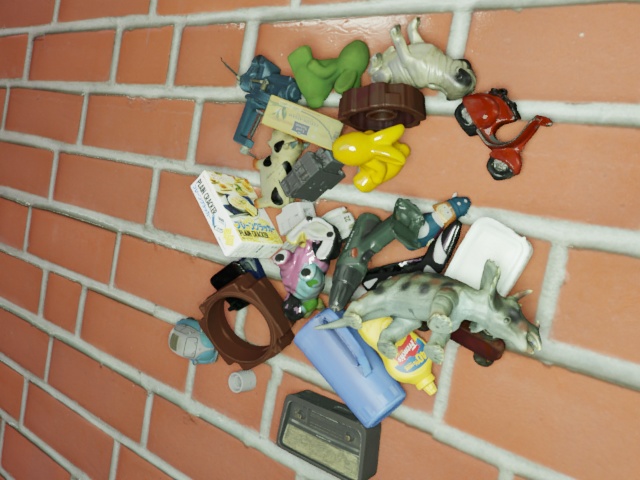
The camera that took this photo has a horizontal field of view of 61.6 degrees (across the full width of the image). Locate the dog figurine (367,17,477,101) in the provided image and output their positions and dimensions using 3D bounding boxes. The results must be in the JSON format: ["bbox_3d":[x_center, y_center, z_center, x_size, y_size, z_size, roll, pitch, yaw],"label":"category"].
[{"bbox_3d":[0.204,-0.326,1.090,0.190,0.121,0.172,49,151,7],"label":"dog figurine"}]

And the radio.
[{"bbox_3d":[0.018,0.423,1.177,0.230,0.073,0.131,12,94,34],"label":"radio"}]

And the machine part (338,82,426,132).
[{"bbox_3d":[0.126,-0.267,1.088,0.180,0.179,0.056,-2,85,35],"label":"machine part"}]

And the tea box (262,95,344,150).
[{"bbox_3d":[-0.037,-0.260,1.195,0.170,0.098,0.068,20,101,-1],"label":"tea box"}]

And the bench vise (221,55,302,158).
[{"bbox_3d":[-0.156,-0.326,1.314,0.224,0.128,0.240,25,92,29],"label":"bench vise"}]

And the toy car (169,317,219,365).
[{"bbox_3d":[-0.345,0.264,1.423,0.162,0.103,0.109,17,96,32],"label":"toy car"}]

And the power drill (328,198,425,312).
[{"bbox_3d":[0.109,0.021,1.059,0.207,0.086,0.232,-44,19,49],"label":"power drill"}]

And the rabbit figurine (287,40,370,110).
[{"bbox_3d":[0.033,-0.375,1.192,0.170,0.121,0.159,-24,67,16],"label":"rabbit figurine"}]

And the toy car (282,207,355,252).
[{"bbox_3d":[-0.003,-0.004,1.228,0.202,0.056,0.073,-32,70,30],"label":"toy car"}]

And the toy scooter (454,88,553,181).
[{"bbox_3d":[0.342,-0.212,0.991,0.135,0.075,0.184,-36,71,28],"label":"toy scooter"}]

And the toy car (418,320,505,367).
[{"bbox_3d":[0.259,0.163,1.028,0.202,0.053,0.089,28,141,34],"label":"toy car"}]

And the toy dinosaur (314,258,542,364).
[{"bbox_3d":[0.180,0.113,0.964,0.405,0.192,0.131,4,124,41],"label":"toy dinosaur"}]

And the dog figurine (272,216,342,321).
[{"bbox_3d":[-0.021,0.076,1.176,0.109,0.219,0.191,24,63,22],"label":"dog figurine"}]

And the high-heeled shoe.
[{"bbox_3d":[0.175,0.033,1.068,0.145,0.086,0.248,29,124,13],"label":"high-heeled shoe"}]

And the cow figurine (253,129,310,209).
[{"bbox_3d":[-0.092,-0.171,1.282,0.127,0.085,0.194,1,93,29],"label":"cow figurine"}]

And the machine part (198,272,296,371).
[{"bbox_3d":[-0.176,0.195,1.276,0.201,0.087,0.201,-33,94,27],"label":"machine part"}]

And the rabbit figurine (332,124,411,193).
[{"bbox_3d":[0.102,-0.172,1.097,0.162,0.173,0.122,-6,80,39],"label":"rabbit figurine"}]

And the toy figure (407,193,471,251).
[{"bbox_3d":[0.231,-0.035,1.069,0.154,0.058,0.064,-38,97,25],"label":"toy figure"}]

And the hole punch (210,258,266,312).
[{"bbox_3d":[-0.193,0.102,1.348,0.142,0.092,0.115,-33,97,26],"label":"hole punch"}]

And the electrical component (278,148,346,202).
[{"bbox_3d":[-0.010,-0.147,1.206,0.134,0.115,0.058,-41,68,28],"label":"electrical component"}]
